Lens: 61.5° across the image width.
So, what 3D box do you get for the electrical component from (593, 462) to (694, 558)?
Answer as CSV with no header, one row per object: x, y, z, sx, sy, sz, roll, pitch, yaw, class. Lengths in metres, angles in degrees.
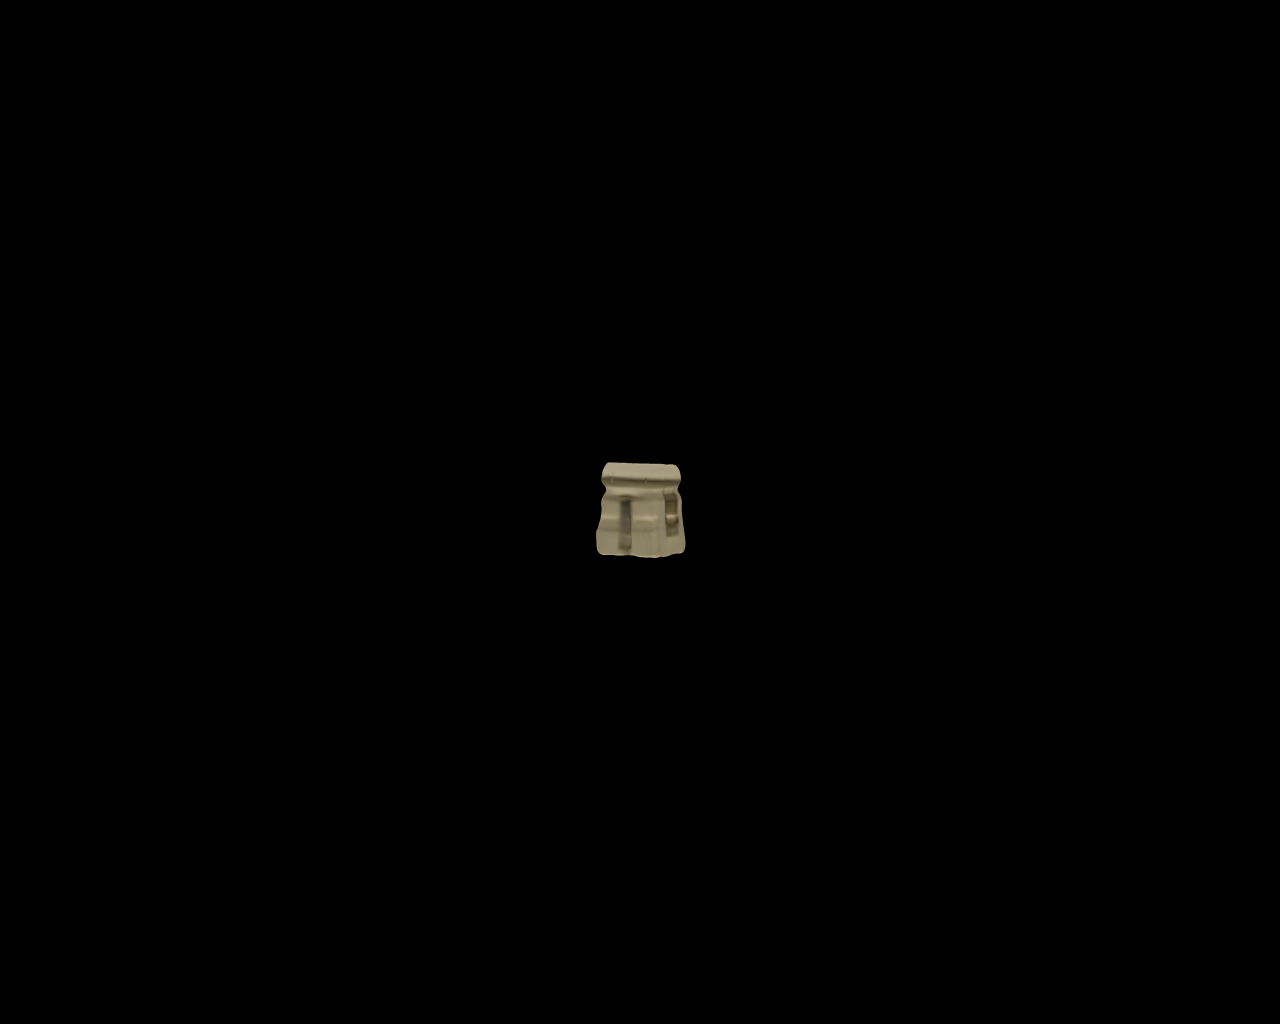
0.001,-0.003,0.650,0.066,0.055,0.048,2,4,31,electrical component
